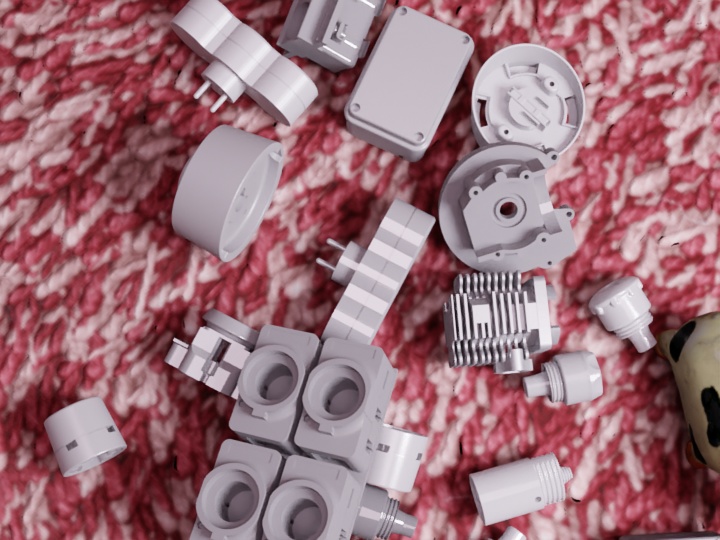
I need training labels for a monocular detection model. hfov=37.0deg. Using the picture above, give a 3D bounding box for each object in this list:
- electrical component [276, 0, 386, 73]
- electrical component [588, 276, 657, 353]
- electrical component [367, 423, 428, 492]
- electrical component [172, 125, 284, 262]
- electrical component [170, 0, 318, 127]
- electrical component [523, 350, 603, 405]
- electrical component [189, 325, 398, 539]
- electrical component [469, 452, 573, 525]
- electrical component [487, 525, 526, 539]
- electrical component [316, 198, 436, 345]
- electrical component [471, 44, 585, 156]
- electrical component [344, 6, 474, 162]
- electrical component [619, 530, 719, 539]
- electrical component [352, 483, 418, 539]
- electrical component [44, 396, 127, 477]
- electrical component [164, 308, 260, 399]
[{"bbox_3d":[-0.016,-0.238,0.931,0.063,0.079,0.121,25,80,-27],"label":"electrical component"},{"bbox_3d":[0.227,0.040,0.908,0.048,0.048,0.062,-32,90,-6],"label":"electrical component"},{"bbox_3d":[0.024,0.152,0.882,0.055,0.055,0.047,15,85,1],"label":"electrical component"},{"bbox_3d":[-0.115,-0.068,0.888,0.060,0.108,0.108,26,82,9],"label":"electrical component"},{"bbox_3d":[-0.112,-0.169,0.928,0.138,0.052,0.073,40,83,5],"label":"electrical component"},{"bbox_3d":[0.168,0.092,0.899,0.062,0.043,0.043,-12,82,-1],"label":"electrical component"},{"bbox_3d":[-0.050,0.143,0.831,0.105,0.060,0.186,10,68,18],"label":"electrical component"},{"bbox_3d":[0.135,0.178,0.885,0.081,0.043,0.043,-16,82,-4],"label":"electrical component"},{"bbox_3d":[0.111,0.238,0.876,0.048,0.048,0.062,37,76,4],"label":"electrical component"},{"bbox_3d":[0.000,0.000,0.905,0.074,0.052,0.138,28,83,3],"label":"electrical component"},{"bbox_3d":[0.142,-0.137,0.922,0.099,0.064,0.099,0,82,-1],"label":"electrical component"},{"bbox_3d":[0.042,-0.160,0.928,0.078,0.057,0.113,25,82,3],"label":"electrical component"},{"bbox_3d":[0.248,0.246,0.872,0.096,0.061,0.061,-5,81,6],"label":"electrical component"},{"bbox_3d":[0.015,0.201,0.879,0.062,0.043,0.043,19,81,0],"label":"electrical component"},{"bbox_3d":[-0.226,0.135,0.880,0.055,0.055,0.047,-27,79,-5],"label":"electrical component"},{"bbox_3d":[-0.114,0.068,0.890,0.078,0.058,0.057,27,85,3],"label":"electrical component"}]
